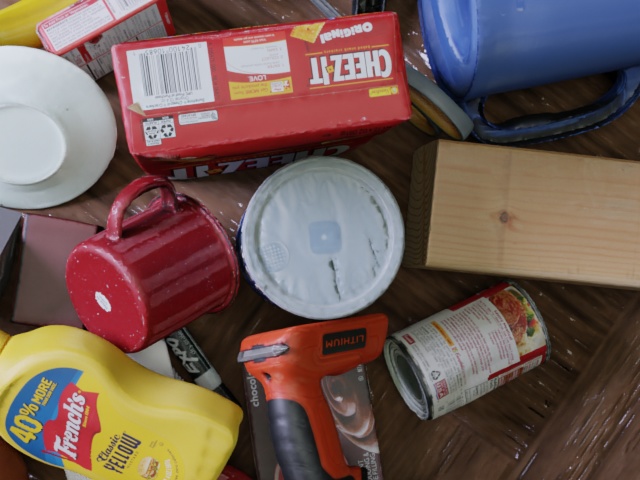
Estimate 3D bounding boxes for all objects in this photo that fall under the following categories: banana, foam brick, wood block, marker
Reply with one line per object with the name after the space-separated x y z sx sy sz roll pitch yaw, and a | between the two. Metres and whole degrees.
-0.165 -0.181 0.755 0.197 0.070 0.037 -36 96 -9 | banana
-0.185 0.023 0.759 0.051 0.053 0.078 7 88 -5 | foam brick
0.173 -0.015 0.778 0.206 0.090 0.091 6 88 -6 | wood block
-0.097 0.083 0.782 0.020 0.020 0.121 -36 92 -6 | marker

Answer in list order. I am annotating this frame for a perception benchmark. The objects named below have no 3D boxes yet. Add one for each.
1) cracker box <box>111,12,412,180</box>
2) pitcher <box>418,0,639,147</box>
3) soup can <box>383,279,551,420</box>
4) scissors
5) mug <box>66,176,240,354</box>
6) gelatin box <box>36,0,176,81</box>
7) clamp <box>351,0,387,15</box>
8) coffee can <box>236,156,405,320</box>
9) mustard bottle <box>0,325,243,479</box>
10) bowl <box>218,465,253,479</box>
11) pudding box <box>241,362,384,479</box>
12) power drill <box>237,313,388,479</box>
-0.042 -0.086 0.696 0.164 0.214 0.072 -8 90 -6 | cracker box
0.200 -0.170 0.775 0.242 0.149 0.145 -9 64 -9 | pitcher
0.105 0.080 0.772 0.102 0.069 0.068 -24 91 -14 | soup can
0.030 -0.138 0.774 0.202 0.096 0.016 41 84 6 | scissors
-0.115 0.014 0.711 0.081 0.093 0.117 -31 133 -43 | mug
-0.150 -0.149 0.757 0.089 0.073 0.030 -31 81 -5 | gelatin box
0.040 -0.224 0.781 0.039 0.120 0.171 2 65 -30 | clamp
-0.005 0.001 0.733 0.102 0.140 0.103 0 88 -6 | coffee can
-0.153 0.108 0.692 0.191 0.058 0.096 29 118 -9 | mustard bottle
-0.102 0.229 0.731 0.162 0.162 0.055 -14 130 -6 | bowl
-0.007 0.131 0.778 0.090 0.039 0.113 -9 89 -8 | pudding box
0.023 0.146 0.712 0.184 0.057 0.187 -3 79 -45 | power drill
